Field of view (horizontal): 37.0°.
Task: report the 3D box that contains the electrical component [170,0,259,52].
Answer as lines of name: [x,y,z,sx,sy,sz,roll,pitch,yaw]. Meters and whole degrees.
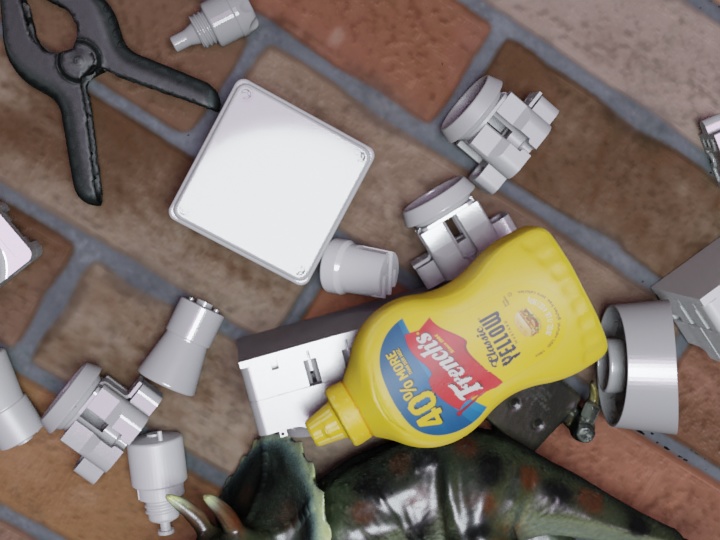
electrical component: [-0.105,-0.173,0.759,0.061,0.035,0.035,-28,98,-2]

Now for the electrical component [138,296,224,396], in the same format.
electrical component: [-0.125,0.052,0.772,0.044,0.044,0.065,26,86,-9]

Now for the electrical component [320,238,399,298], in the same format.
electrical component: [0.000,0.000,0.775,0.046,0.040,0.040,10,94,24]

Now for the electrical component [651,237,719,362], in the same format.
electrical component: [0.308,-0.001,0.798,0.150,0.089,0.061,-35,98,-3]

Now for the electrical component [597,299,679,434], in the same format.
electrical component: [0.210,0.071,0.790,0.064,0.099,0.099,1,95,-1]

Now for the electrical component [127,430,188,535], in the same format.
electrical component: [-0.145,0.152,0.778,0.040,0.040,0.078,-7,96,-7]

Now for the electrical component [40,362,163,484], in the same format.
electrical component: [-0.187,0.102,0.760,0.057,0.058,0.078,39,89,-11]

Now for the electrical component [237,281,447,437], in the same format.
electrical component: [0.012,0.060,0.757,0.186,0.105,0.060,-15,96,-6]

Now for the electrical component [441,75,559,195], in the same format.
electrical component: [0.097,-0.103,0.779,0.057,0.058,0.078,39,89,-11]

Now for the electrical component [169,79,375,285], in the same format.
electrical component: [-0.063,-0.061,0.762,0.109,0.056,0.108,28,91,-9]

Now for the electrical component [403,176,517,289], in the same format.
electrical component: [0.067,-0.031,0.781,0.078,0.058,0.057,-31,99,3]

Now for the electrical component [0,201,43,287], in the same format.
electrical component: [-0.272,-0.002,0.741,0.089,0.056,0.050,-39,98,-3]

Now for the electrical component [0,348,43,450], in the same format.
electrical component: [-0.254,0.094,0.759,0.044,0.044,0.065,-30,102,-4]

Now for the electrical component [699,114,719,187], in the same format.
electrical component: [0.295,-0.093,0.811,0.055,0.048,0.066,-23,97,3]
